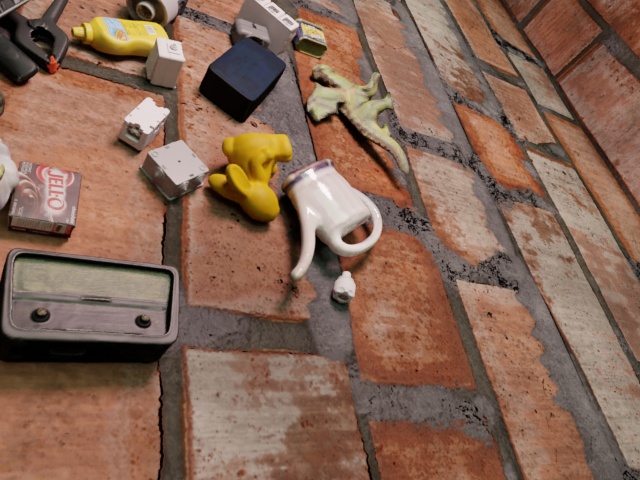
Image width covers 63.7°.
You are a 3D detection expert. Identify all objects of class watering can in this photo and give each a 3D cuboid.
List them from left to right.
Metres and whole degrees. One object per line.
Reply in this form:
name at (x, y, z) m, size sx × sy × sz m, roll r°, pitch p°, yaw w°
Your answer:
watering can at (0.003, -0.053, 1.049) m, size 0.226 × 0.102 × 0.352 m, roll 51°, pitch 38°, yaw 10°

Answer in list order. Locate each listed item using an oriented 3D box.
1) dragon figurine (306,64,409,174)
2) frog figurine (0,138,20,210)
dragon figurine at (0.077, -0.338, 1.379) m, size 0.243 × 0.119 × 0.419 m, roll -4°, pitch 55°, yaw -19°
frog figurine at (-0.507, -0.093, 0.732) m, size 0.138 × 0.121 × 0.161 m, roll -15°, pitch 23°, yaw -21°
